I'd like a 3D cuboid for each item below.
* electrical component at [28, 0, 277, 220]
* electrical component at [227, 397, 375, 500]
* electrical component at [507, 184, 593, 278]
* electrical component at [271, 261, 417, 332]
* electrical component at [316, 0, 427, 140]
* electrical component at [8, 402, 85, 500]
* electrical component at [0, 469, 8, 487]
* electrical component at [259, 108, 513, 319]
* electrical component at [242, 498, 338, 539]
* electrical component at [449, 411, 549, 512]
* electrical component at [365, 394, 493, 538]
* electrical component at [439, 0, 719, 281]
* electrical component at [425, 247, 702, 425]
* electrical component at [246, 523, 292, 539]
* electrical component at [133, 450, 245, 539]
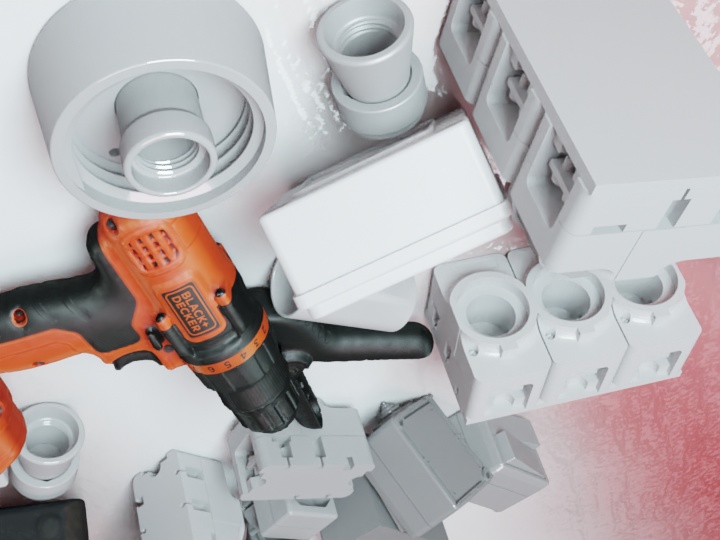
[{"bbox_3d":[-0.089,-0.068,0.477,0.108,0.060,0.108,-13,145,-9],"label":"electrical component"},{"bbox_3d":[-0.044,0.128,0.775,0.089,0.055,0.050,5,139,-31],"label":"electrical component"},{"bbox_3d":[0.131,-0.037,0.632,0.080,0.051,0.080,-13,145,-9],"label":"electrical component"},{"bbox_3d":[0.000,0.000,0.628,0.077,0.044,0.079,10,137,-35],"label":"electrical component"},{"bbox_3d":[0.007,-0.094,0.500,0.045,0.045,0.055,-19,146,0],"label":"electrical component"},{"bbox_3d":[-0.204,0.118,0.696,0.045,0.045,0.055,-2,143,-23],"label":"electrical component"},{"bbox_3d":[-0.255,0.101,0.645,0.066,0.047,0.076,-12,145,-10],"label":"electrical component"},{"bbox_3d":[0.015,-0.032,0.533,0.109,0.056,0.108,-25,-171,9],"label":"electrical component"},{"bbox_3d":[-0.064,0.176,0.824,0.047,0.065,0.077,15,133,-39],"label":"electrical component"},{"bbox_3d":[0.111,0.153,0.878,0.061,0.061,0.096,-35,143,22],"label":"electrical component"},{"bbox_3d":[0.040,0.143,0.810,0.061,0.096,0.062,-44,168,32],"label":"electrical component"},{"bbox_3d":[0.103,-0.073,0.480,0.089,0.150,0.061,-5,143,-18],"label":"electrical component"},{"bbox_3d":[0.128,0.031,0.692,0.150,0.089,0.061,-11,145,-11],"label":"electrical component"},{"bbox_3d":[-0.069,0.223,0.899,0.055,0.055,0.047,-10,141,-13],"label":"electrical component"},{"bbox_3d":[-0.123,0.185,0.788,0.050,0.089,0.056,-36,142,24],"label":"electrical component"}]
